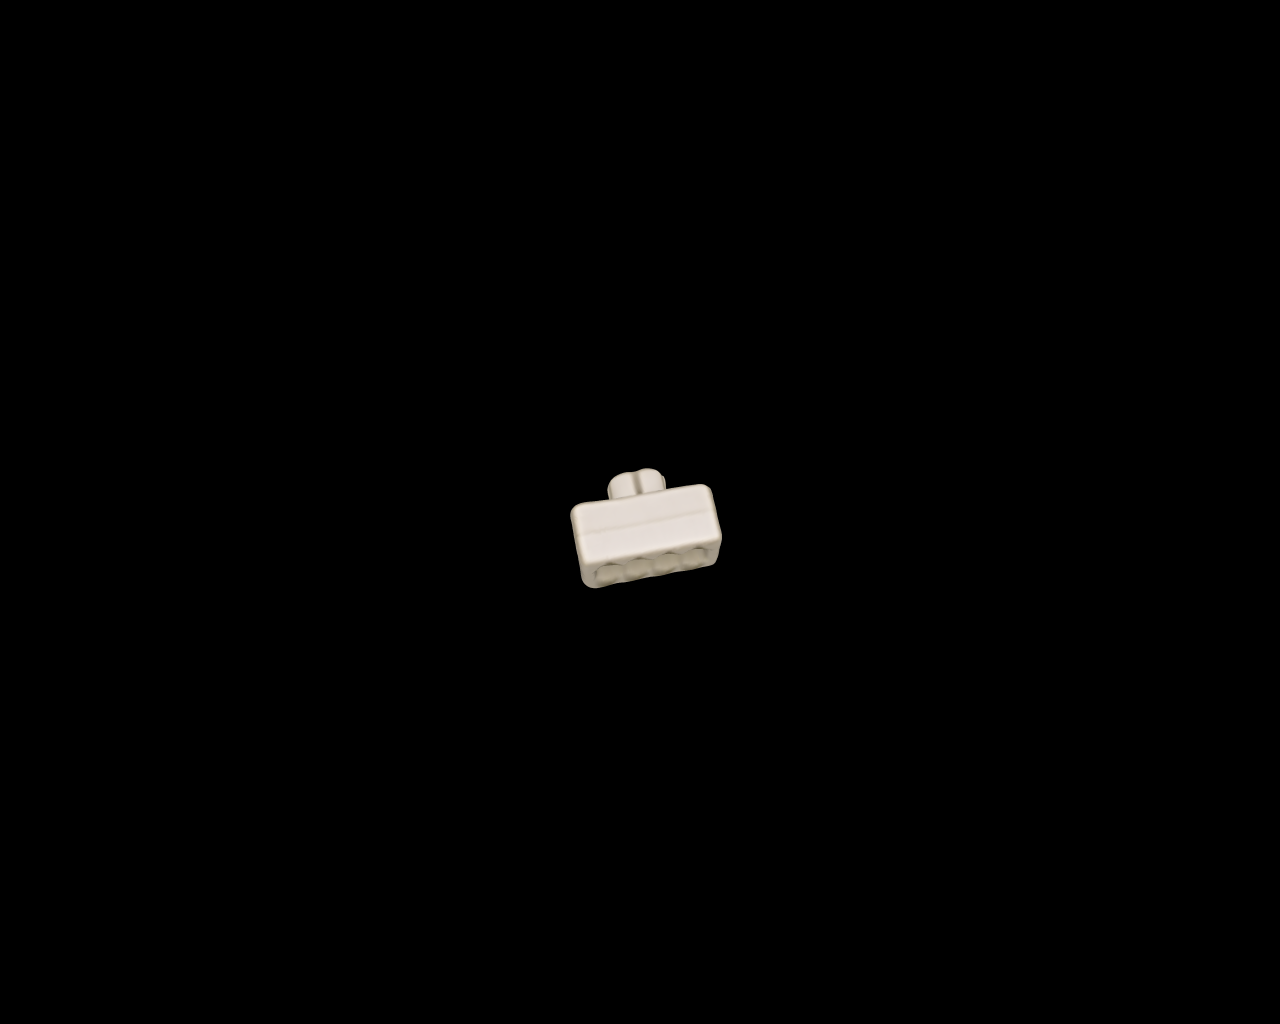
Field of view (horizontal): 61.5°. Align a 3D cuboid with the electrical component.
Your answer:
[{"bbox_3d":[0.001,-0.003,0.650,0.083,0.076,0.047,-10,-20,-3],"label":"electrical component"}]
